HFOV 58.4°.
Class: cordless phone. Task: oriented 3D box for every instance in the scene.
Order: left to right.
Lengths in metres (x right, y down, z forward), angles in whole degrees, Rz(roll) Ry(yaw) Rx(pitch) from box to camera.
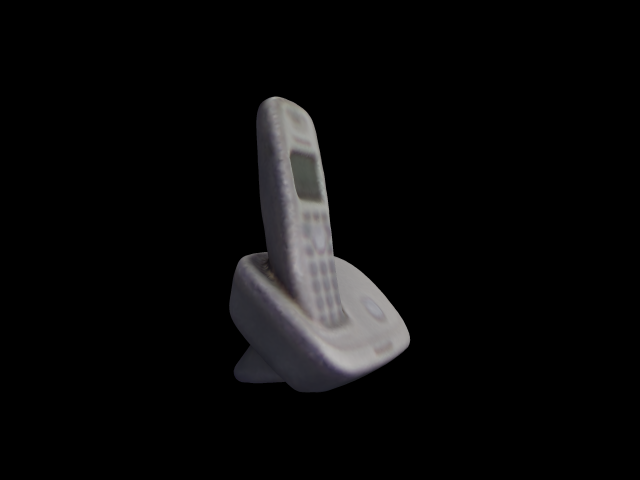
[{"bbox_3d":[0.004,0.001,0.400,0.094,0.185,0.148,0,0,25],"label":"cordless phone"}]
